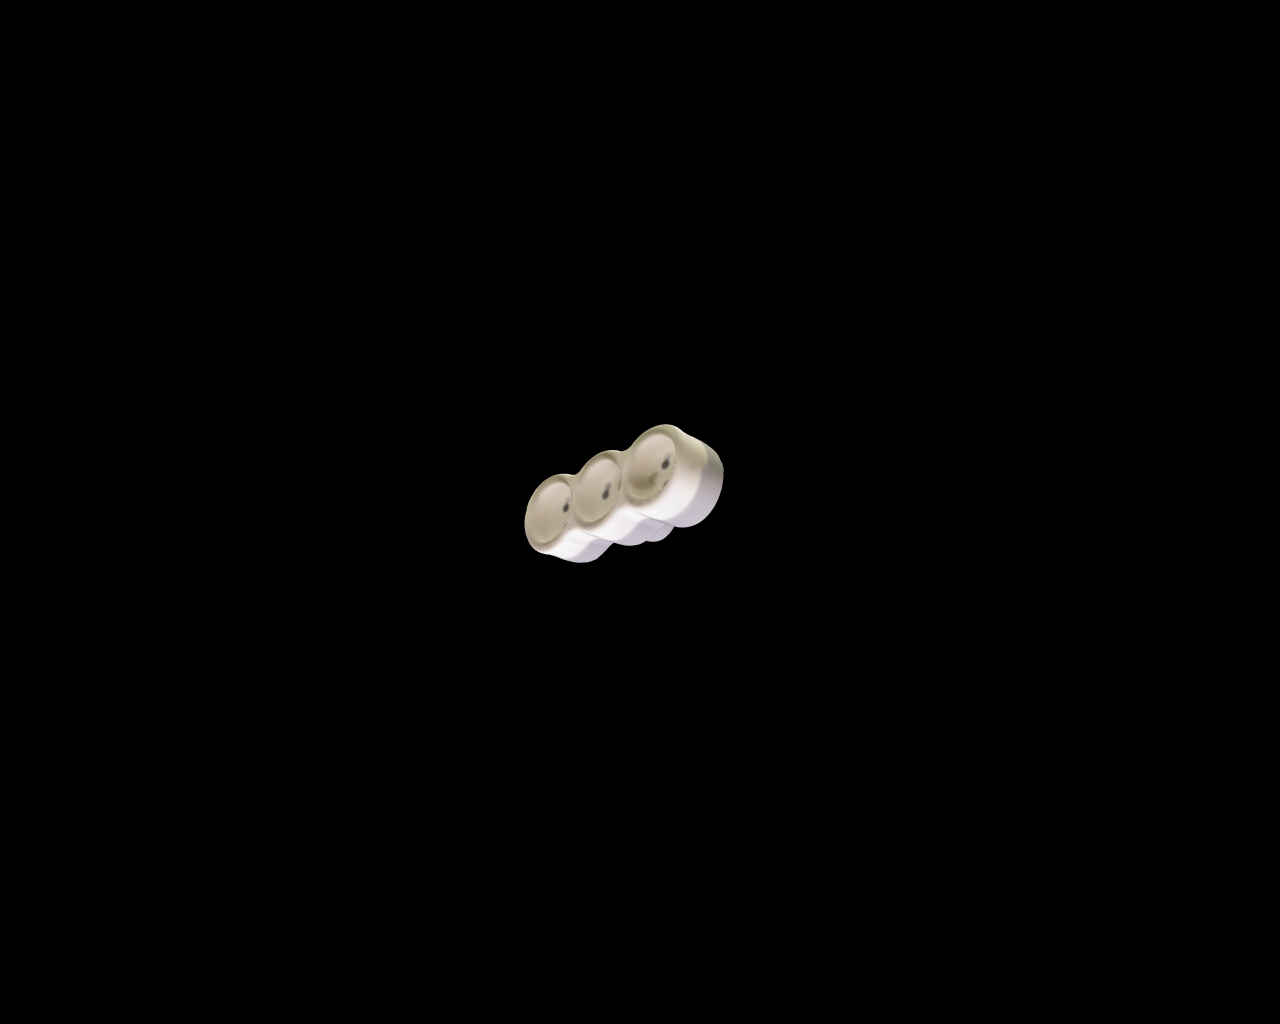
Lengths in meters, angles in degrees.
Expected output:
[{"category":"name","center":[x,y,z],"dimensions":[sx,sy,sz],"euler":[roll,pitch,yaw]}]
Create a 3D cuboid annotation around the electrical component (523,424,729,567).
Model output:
[{"category":"electrical component","center":[0.001,-0.003,0.650],"dimensions":[0.074,0.052,0.138],"euler":[21,-31,-40]}]
